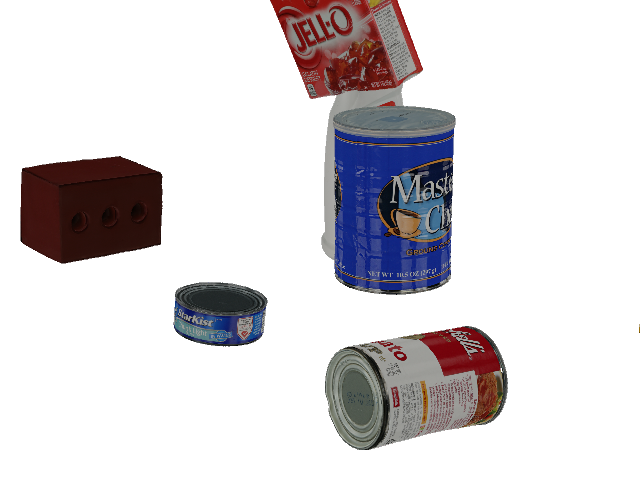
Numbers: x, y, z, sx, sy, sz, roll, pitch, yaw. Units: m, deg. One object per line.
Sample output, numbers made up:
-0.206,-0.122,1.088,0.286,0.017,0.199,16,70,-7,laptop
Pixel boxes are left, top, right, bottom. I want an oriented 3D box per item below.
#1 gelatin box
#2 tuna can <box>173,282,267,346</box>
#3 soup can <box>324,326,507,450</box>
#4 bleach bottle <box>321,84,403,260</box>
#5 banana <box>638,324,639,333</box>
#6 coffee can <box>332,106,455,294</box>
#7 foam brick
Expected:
0.014,-0.131,0.673,0.030,0.073,0.089,-35,23,-32,gelatin box
-0.093,0.068,0.991,0.086,0.034,0.086,6,15,-2,tuna can
0.062,0.096,0.702,0.102,0.068,0.069,-6,3,-33,soup can
0.045,-0.106,1.183,0.102,0.251,0.068,-10,24,-12,bleach bottle
0.301,0.035,0.696,0.198,0.037,0.069,-2,33,1,banana
0.062,-0.037,0.913,0.103,0.140,0.103,-1,18,0,coffee can
-0.151,-0.022,0.703,0.078,0.053,0.051,-13,25,-40,foam brick
